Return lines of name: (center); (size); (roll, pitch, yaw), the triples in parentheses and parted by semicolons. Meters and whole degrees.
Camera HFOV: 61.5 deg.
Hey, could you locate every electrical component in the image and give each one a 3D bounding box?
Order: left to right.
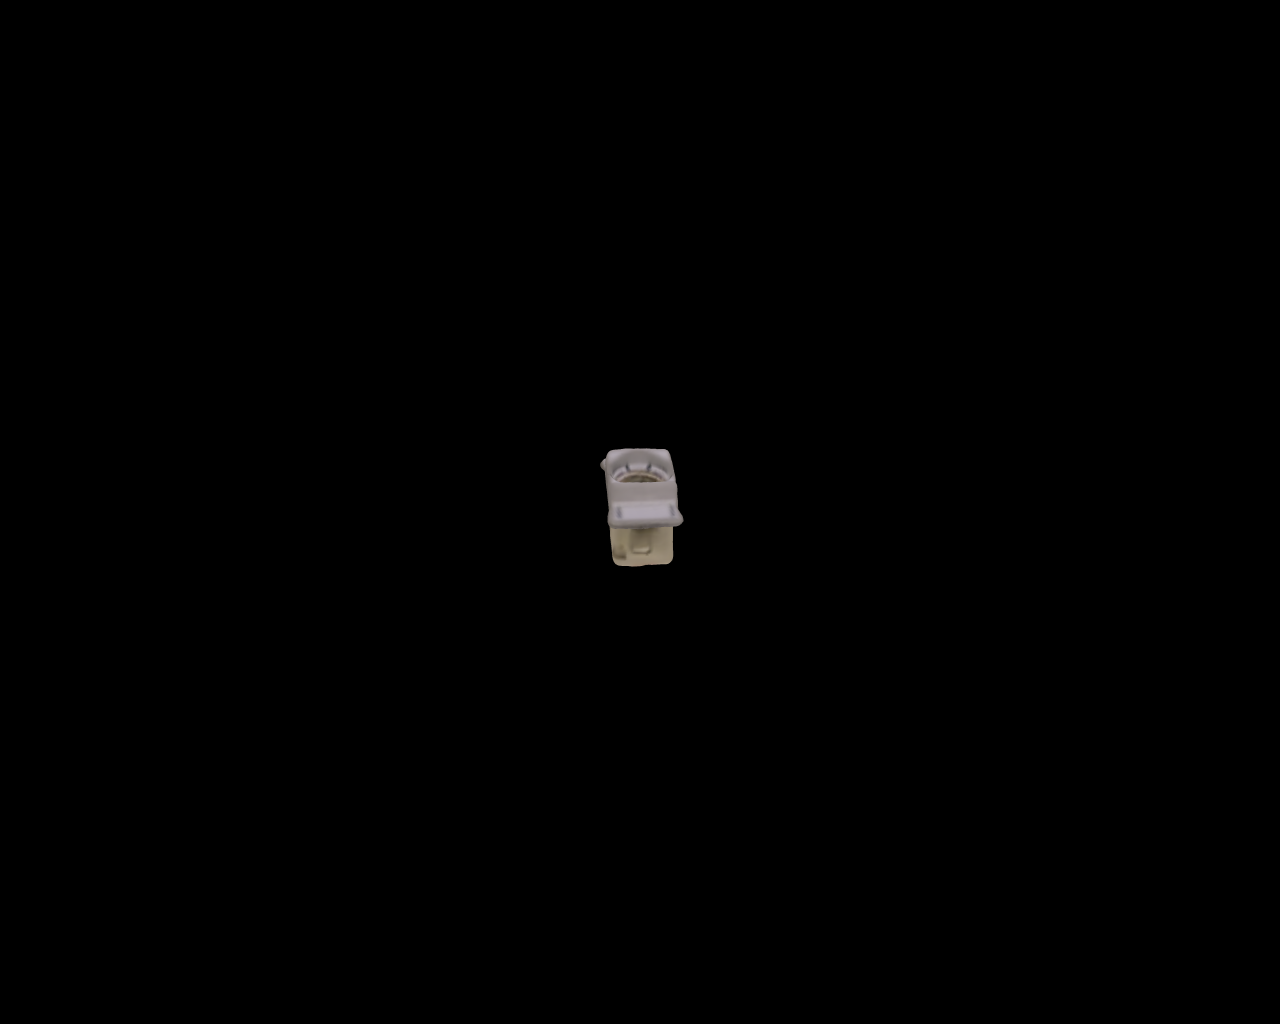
electrical component: (0.001, -0.003, 0.650); (0.042, 0.063, 0.081); (-2, 31, -3)
